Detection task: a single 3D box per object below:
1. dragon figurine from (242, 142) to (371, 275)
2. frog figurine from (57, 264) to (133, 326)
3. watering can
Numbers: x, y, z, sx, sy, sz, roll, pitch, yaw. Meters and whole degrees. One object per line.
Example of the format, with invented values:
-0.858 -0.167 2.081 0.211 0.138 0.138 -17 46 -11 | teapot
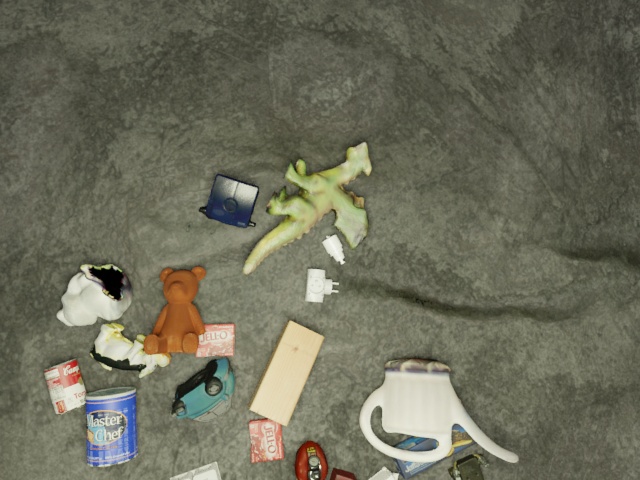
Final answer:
0.004 -0.062 1.228 0.243 0.121 0.414 24 78 -1 | dragon figurine
-0.504 0.134 1.156 0.137 0.125 0.157 35 115 -11 | frog figurine
0.264 0.388 1.176 0.347 0.102 0.228 1 72 13 | watering can
